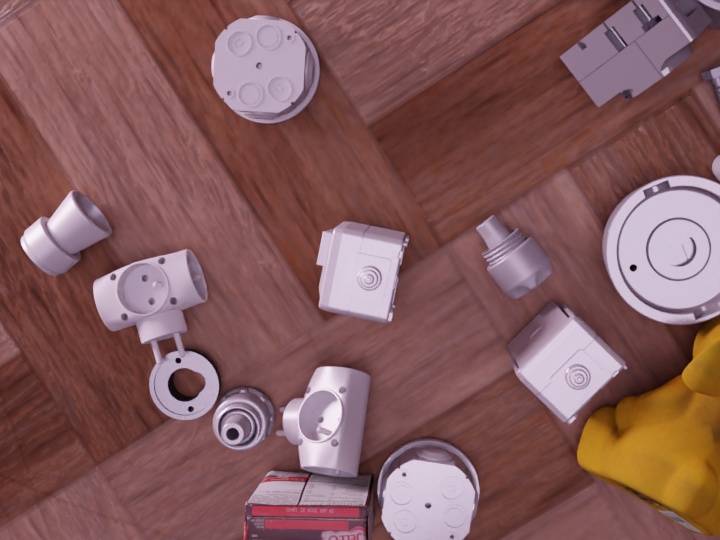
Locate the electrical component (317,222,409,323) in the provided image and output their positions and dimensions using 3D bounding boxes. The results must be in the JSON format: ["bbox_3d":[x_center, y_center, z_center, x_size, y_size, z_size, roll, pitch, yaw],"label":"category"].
[{"bbox_3d":[0.000,0.000,0.797,0.061,0.096,0.061,12,97,3],"label":"electrical component"}]

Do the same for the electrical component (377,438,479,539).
[{"bbox_3d":[0.053,0.175,0.833,0.080,0.051,0.080,0,96,4],"label":"electrical component"}]

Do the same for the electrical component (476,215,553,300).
[{"bbox_3d":[0.114,-0.012,0.815,0.043,0.043,0.062,-37,91,6],"label":"electrical component"}]

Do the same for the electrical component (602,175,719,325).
[{"bbox_3d":[0.232,-0.017,0.798,0.108,0.060,0.108,0,96,4],"label":"electrical component"}]

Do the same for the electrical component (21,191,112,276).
[{"bbox_3d":[-0.228,-0.028,0.835,0.055,0.045,0.045,-39,92,7],"label":"electrical component"}]

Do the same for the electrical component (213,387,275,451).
[{"bbox_3d":[-0.093,0.119,0.831,0.048,0.062,0.048,0,96,4],"label":"electrical component"}]

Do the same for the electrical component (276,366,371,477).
[{"bbox_3d":[-0.033,0.117,0.832,0.079,0.044,0.077,-5,68,35],"label":"electrical component"}]

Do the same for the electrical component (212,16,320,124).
[{"bbox_3d":[-0.072,-0.151,0.809,0.080,0.051,0.080,0,96,4],"label":"electrical component"}]

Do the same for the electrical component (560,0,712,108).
[{"bbox_3d":[0.200,-0.162,0.772,0.055,0.050,0.089,52,132,-3],"label":"electrical component"}]

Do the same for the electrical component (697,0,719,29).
[{"bbox_3d":[0.270,-0.232,0.775,0.108,0.060,0.108,0,95,4],"label":"electrical component"}]

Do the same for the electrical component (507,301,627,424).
[{"bbox_3d":[0.149,0.065,0.793,0.061,0.096,0.061,44,97,0],"label":"electrical component"}]

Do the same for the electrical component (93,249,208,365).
[{"bbox_3d":[-0.157,0.033,0.833,0.077,0.044,0.079,-18,84,5],"label":"electrical component"}]

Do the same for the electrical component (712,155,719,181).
[{"bbox_3d":[0.328,-0.084,0.787,0.113,0.057,0.078,-40,92,6],"label":"electrical component"}]
